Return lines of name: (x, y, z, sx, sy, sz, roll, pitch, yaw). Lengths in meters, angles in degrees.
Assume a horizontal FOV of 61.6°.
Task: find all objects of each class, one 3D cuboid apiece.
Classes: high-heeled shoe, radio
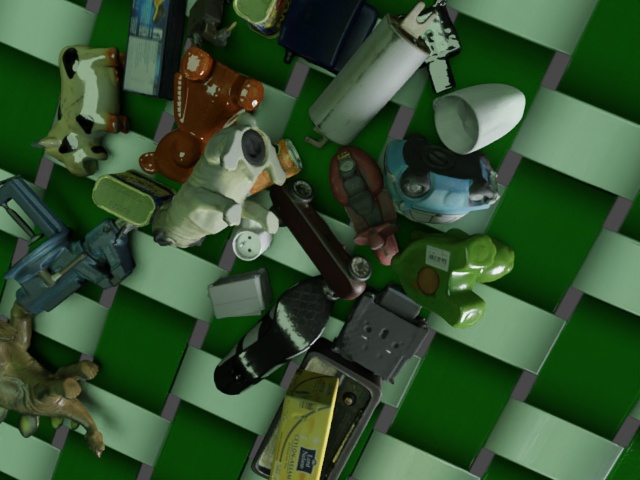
high-heeled shoe: (-0.066, 0.147, 0.848, 0.249, 0.145, 0.086, -42, 89, -16)
radio: (-0.001, 0.282, 0.842, 0.131, 0.073, 0.229, 26, 103, 3)

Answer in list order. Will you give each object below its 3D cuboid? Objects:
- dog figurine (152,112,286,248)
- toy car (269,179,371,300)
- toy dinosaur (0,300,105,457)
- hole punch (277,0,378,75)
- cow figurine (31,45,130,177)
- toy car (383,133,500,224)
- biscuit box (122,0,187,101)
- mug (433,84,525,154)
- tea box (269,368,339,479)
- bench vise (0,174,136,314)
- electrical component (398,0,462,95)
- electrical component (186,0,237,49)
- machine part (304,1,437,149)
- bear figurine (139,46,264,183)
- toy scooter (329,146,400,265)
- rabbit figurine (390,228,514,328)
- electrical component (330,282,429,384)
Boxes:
dog figurine: (-0.158, -0.077, 0.745, 0.191, 0.121, 0.172, -3, 71, 35)
toy car: (-0.002, -0.002, 0.782, 0.202, 0.053, 0.089, 54, 144, 8)
toy dinosaur: (-0.537, 0.201, 0.892, 0.471, 0.105, 0.198, 42, 106, 4)
hole punch: (0.006, -0.296, 0.735, 0.116, 0.092, 0.142, 27, 106, 6)
cow figurine: (-0.356, -0.191, 0.806, 0.127, 0.085, 0.194, 7, 103, 1)
toy car: (0.159, -0.074, 0.749, 0.162, 0.109, 0.102, 12, 136, -3)
biscuit box: (-0.236, -0.310, 0.778, 0.059, 0.063, 0.202, 12, 101, 6)
mug: (0.214, -0.173, 0.727, 0.107, 0.110, 0.080, -21, 126, -23)
tea box: (-0.024, 0.282, 0.759, 0.068, 0.098, 0.169, 11, 102, 6)
bench vise: (-0.411, -0.007, 0.827, 0.224, 0.129, 0.240, -36, 101, 14)
electrical component: (0.156, -0.261, 0.738, 0.075, 0.048, 0.119, -21, 97, 12)
electrical component: (-0.152, -0.314, 0.759, 0.078, 0.045, 0.102, -31, 53, 46)
machine part: (0.064, -0.210, 0.721, 0.079, 0.079, 0.243, 43, 122, -1)
bear figurine: (-0.176, -0.160, 0.764, 0.120, 0.132, 0.195, 29, 97, -18)
toy scooter: (0.064, -0.044, 0.745, 0.075, 0.135, 0.183, -23, 95, 12)
rabbit figurine: (0.191, 0.041, 0.745, 0.159, 0.170, 0.121, 7, 102, 49)
electrical component: (0.095, 0.133, 0.812, 0.115, 0.058, 0.134, 28, 103, 0)
